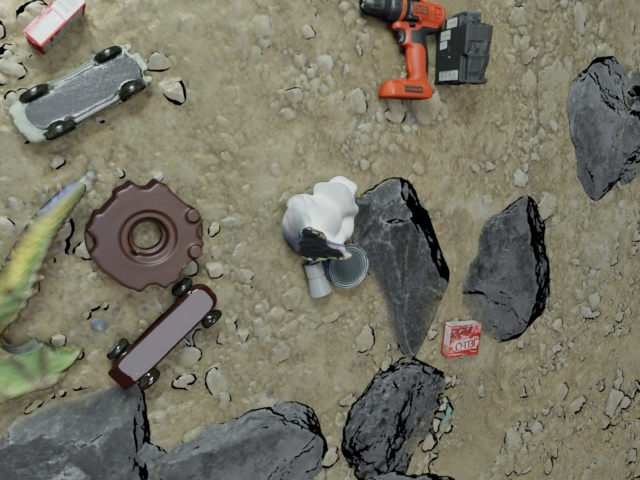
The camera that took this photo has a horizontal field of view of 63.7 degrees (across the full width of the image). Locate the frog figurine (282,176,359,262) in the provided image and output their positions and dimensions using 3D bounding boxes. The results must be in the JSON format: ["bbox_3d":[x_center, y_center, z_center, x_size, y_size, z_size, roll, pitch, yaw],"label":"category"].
[{"bbox_3d":[0.003,-0.047,0.929,0.137,0.120,0.163,22,53,-19],"label":"frog figurine"}]

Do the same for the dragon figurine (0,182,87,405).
[{"bbox_3d":[-0.447,0.121,0.737,0.413,0.124,0.238,-39,131,-14],"label":"dragon figurine"}]
